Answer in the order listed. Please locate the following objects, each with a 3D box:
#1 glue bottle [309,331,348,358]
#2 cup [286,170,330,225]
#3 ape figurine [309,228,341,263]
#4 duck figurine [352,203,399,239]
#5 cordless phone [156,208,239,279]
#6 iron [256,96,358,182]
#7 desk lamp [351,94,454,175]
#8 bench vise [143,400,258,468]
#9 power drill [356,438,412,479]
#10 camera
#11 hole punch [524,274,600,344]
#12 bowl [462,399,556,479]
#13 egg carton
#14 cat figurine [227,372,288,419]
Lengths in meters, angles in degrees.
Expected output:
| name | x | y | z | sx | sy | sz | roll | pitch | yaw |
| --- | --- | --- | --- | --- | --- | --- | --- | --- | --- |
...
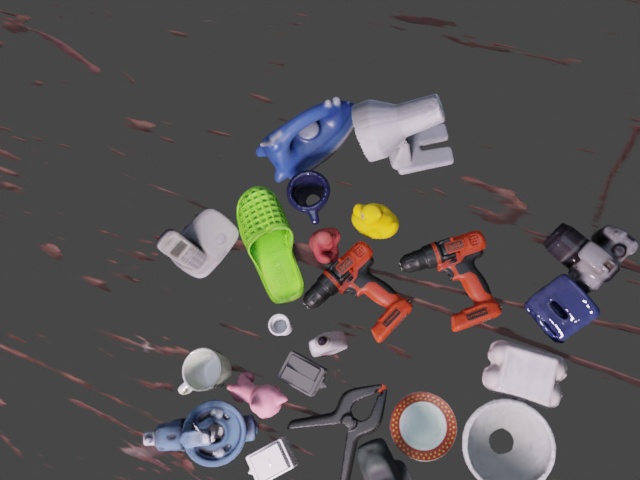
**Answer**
| name | x | y | z | sx | sy | sz | roll | pitch | yaw |
| --- | --- | --- | --- | --- | --- | --- | --- | --- | --- |
| glue bottle | 0.011 | 0.201 | 1.112 | 0.078 | 0.173 | 0.037 | -22 | 74 | 2 |
| cup | -0.016 | -0.080 | 1.224 | 0.091 | 0.095 | 0.118 | -15 | 75 | 3 |
| ape figurine | 0.011 | 0.004 | 1.202 | 0.076 | 0.092 | 0.078 | 39 | 84 | 14 |
| duck figurine | 0.115 | -0.048 | 1.204 | 0.104 | 0.086 | 0.077 | 21 | 80 | 12 |
| cordless phone | -0.257 | -0.006 | 1.189 | 0.094 | 0.185 | 0.148 | 35 | 83 | 14 |
| iron | -0.020 | -0.245 | 1.240 | 0.258 | 0.141 | 0.118 | -37 | 75 | -2 |
| desk lamp | 0.173 | -0.221 | 1.173 | 0.203 | 0.214 | 0.118 | -12 | 75 | 4 |
| bench vise | -0.237 | 0.379 | 1.075 | 0.207 | 0.220 | 0.121 | -24 | 74 | 1 |
| power drill | 0.135 | 0.464 | 1.014 | 0.075 | 0.208 | 0.229 | -25 | 75 | 1 |
| camera | 0.526 | 0.017 | 1.129 | 0.143 | 0.101 | 0.136 | -45 | 75 | -5 |
| hole punch | 0.468 | 0.135 | 1.113 | 0.101 | 0.091 | 0.108 | -38 | 75 | -3 |
| bowl | 0.349 | 0.383 | 1.076 | 0.167 | 0.075 | 0.167 | -2 | 76 | 7 |
| egg carton | 0.393 | 0.259 | 1.103 | 0.150 | 0.069 | 0.107 | 14 | 79 | 10 |
| cat figurine | -0.125 | 0.310 | 1.131 | 0.127 | 0.118 | 0.067 | 20 | 80 | 12 |
